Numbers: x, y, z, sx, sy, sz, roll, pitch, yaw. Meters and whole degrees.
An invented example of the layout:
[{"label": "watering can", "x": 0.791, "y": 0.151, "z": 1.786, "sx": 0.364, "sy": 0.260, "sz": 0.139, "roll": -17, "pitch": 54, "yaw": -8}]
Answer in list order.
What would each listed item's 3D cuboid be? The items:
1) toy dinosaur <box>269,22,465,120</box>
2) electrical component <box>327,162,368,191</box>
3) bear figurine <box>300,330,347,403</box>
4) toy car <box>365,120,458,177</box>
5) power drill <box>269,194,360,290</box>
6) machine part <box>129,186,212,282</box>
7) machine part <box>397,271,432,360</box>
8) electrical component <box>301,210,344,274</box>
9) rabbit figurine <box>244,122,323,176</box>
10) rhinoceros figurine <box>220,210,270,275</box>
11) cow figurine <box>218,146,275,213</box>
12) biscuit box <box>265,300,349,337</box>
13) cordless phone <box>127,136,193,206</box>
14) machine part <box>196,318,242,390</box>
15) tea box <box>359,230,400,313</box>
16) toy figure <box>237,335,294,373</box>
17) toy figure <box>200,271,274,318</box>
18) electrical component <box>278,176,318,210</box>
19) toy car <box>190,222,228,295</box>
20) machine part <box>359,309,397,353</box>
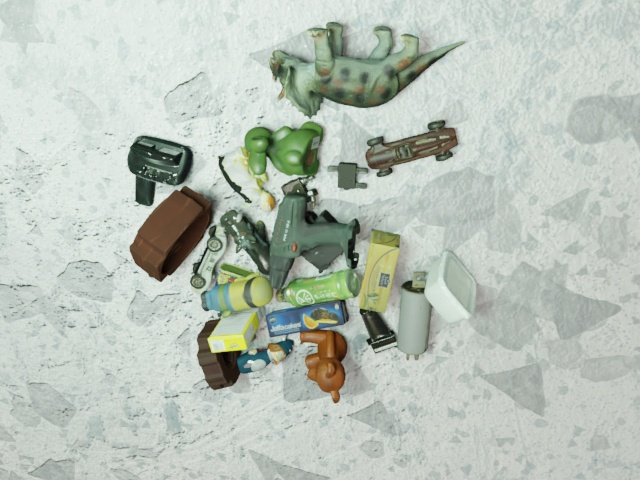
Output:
[{"label": "toy dinosaur", "x": 0.082, "y": -0.340, "z": 1.114, "sx": 0.405, "sy": 0.131, "sz": 0.192, "roll": 8, "pitch": 124, "yaw": 3}, {"label": "electrical component", "x": 0.063, "y": -0.146, "z": 1.235, "sx": 0.094, "sy": 0.021, "sz": 0.063, "roll": 6, "pitch": 112, "yaw": 7}, {"label": "bear figurine", "x": 0.005, "y": 0.307, "z": 1.323, "sx": 0.132, "sy": 0.196, "sz": 0.120, "roll": -7, "pitch": 112, "yaw": 14}, {"label": "toy car", "x": 0.198, "y": -0.198, "z": 1.176, "sx": 0.202, "sy": 0.053, "sz": 0.089, "roll": -12, "pitch": 105, "yaw": 16}, {"label": "power drill", "x": -0.014, "y": 0.015, "z": 1.218, "sx": 0.208, "sy": 0.086, "sz": 0.231, "roll": 9, "pitch": 102, "yaw": 23}, {"label": "machine part", "x": -0.344, "y": -0.014, "z": 1.246, "sx": 0.087, "sy": 0.201, "sz": 0.201, "roll": 37, "pitch": 68, "yaw": 3}, {"label": "machine part", "x": 0.229, "y": 0.188, "z": 1.301, "sx": 0.079, "sy": 0.079, "sz": 0.243, "roll": 4, "pitch": 112, "yaw": 9}, {"label": "electrical component", "x": -0.003, "y": -0.004, "z": 1.282, "sx": 0.134, "sy": 0.058, "sz": 0.115, "roll": 44, "pitch": 110, "yaw": -8}, {"label": "rabbit figurine", "x": -0.099, "y": -0.196, "z": 1.191, "sx": 0.170, "sy": 0.159, "sz": 0.121, "roll": 18, "pitch": 123, "yaw": 20}, {"label": "rhinoceros figurine", "x": -0.166, "y": 0.007, "z": 1.288, "sx": 0.073, "sy": 0.112, "sz": 0.190, "roll": -29, "pitch": 111, "yaw": 21}, {"label": "cow figurine", "x": -0.175, "y": -0.132, "z": 1.259, "sx": 0.098, "sy": 0.068, "sz": 0.167, "roll": -20, "pitch": 102, "yaw": 23}, {"label": "biscuit box", "x": -0.033, "y": 0.196, "z": 1.353, "sx": 0.203, "sy": 0.059, "sz": 0.062, "roll": -13, "pitch": 88, "yaw": 15}, {"label": "cordless phone", "x": -0.391, "y": -0.149, "z": 1.297, "sx": 0.147, "sy": 0.089, "sz": 0.184, "roll": 16, "pitch": 124, "yaw": 3}, {"label": "machine part", "x": -0.255, "y": 0.290, "z": 1.381, "sx": 0.056, "sy": 0.179, "sz": 0.179, "roll": -12, "pitch": 108, "yaw": 12}, {"label": "tea box", "x": 0.139, "y": 0.073, "z": 1.264, "sx": 0.068, "sy": 0.098, "sz": 0.169, "roll": 12, "pitch": 110, "yaw": 5}, {"label": "toy figure", "x": -0.138, "y": 0.303, "z": 1.403, "sx": 0.154, "sy": 0.058, "sz": 0.064, "roll": -20, "pitch": 151, "yaw": -6}, {"label": "toy figure", "x": -0.199, "y": 0.137, "z": 1.293, "sx": 0.180, "sy": 0.089, "sz": 0.082, "roll": -10, "pitch": 111, "yaw": 6}, {"label": "electrical component", "x": -0.052, "y": -0.103, "z": 1.259, "sx": 0.102, "sy": 0.045, "sz": 0.078, "roll": -16, "pitch": 108, "yaw": 16}, {"label": "toy car", "x": -0.274, "y": 0.045, "z": 1.337, "sx": 0.056, "sy": 0.074, "sz": 0.201, "roll": 21, "pitch": 114, "yaw": -17}, {"label": "machine part", "x": 0.142, "y": 0.222, "z": 1.352, "sx": 0.084, "sy": 0.039, "sz": 0.138, "roll": -17, "pitch": 108, "yaw": 21}]
